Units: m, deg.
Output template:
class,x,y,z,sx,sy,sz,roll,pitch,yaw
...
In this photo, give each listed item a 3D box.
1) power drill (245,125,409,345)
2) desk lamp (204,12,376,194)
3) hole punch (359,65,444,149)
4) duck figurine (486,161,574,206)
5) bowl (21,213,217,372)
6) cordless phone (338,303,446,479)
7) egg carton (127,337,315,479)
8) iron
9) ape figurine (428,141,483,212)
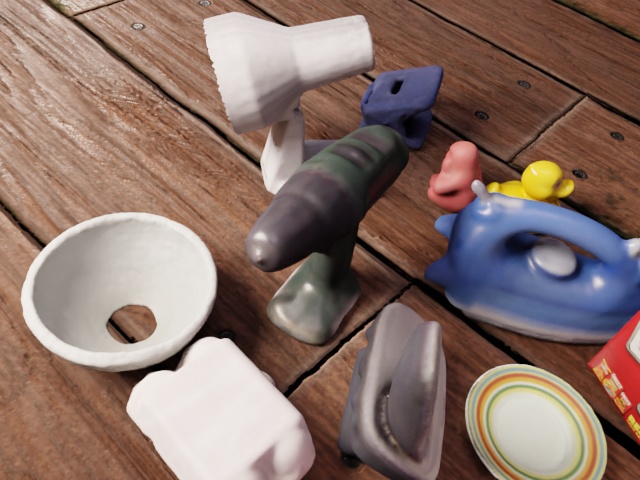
class,x,y,z,sx,sy,sz,roll,pitch,yaw
power drill,0.005,0.002,0.526,0.075,0.208,0.230,27,51,14
desk lamp,-0.026,-0.152,0.648,0.203,0.213,0.117,-4,51,-13
hole punch,0.110,-0.192,0.787,0.101,0.091,0.109,18,49,6
duck figurine,0.259,-0.061,0.704,0.104,0.086,0.077,10,49,-1
bowl,-0.179,0.058,0.535,0.167,0.075,0.167,5,49,-6
cordless phone,0.079,0.102,0.468,0.094,0.185,0.147,12,49,1
egg carton,-0.080,0.153,0.474,0.150,0.069,0.107,40,55,22
iron,0.249,0.021,0.596,0.258,0.141,0.119,17,49,4
ape figurine,0.169,-0.083,0.704,0.078,0.092,0.076,-29,60,-29
